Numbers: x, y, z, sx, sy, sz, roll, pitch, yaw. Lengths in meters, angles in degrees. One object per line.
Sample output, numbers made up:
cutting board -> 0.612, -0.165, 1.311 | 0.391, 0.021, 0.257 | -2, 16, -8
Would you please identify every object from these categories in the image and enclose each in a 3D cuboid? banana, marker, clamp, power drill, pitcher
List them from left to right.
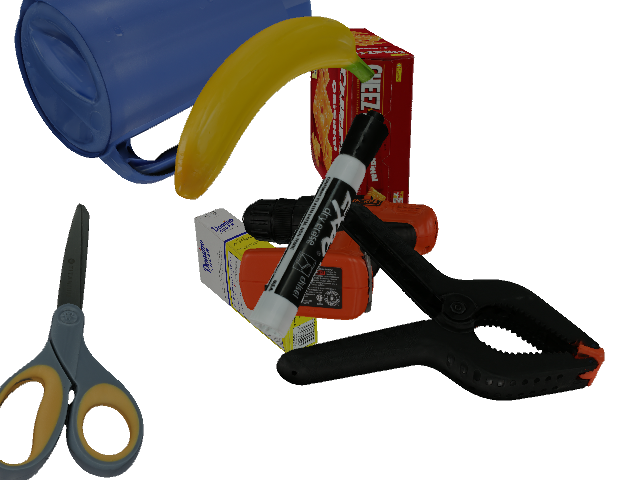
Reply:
pitcher -> -0.121, -0.165, 0.915 | 0.242, 0.149, 0.145 | -30, 48, -34
banana -> -0.033, -0.101, 0.701 | 0.197, 0.069, 0.037 | -38, 15, -36
power drill -> -0.004, 0.005, 0.919 | 0.185, 0.057, 0.187 | 2, 20, 17
marker -> 0.001, -0.010, 0.510 | 0.020, 0.121, 0.020 | 25, -16, 8
clamp -> 0.081, 0.062, 0.714 | 0.210, 0.036, 0.164 | 21, 48, 11

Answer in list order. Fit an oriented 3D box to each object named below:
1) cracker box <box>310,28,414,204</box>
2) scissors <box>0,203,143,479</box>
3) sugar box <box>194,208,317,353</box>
cracker box -> 0.038, -0.130, 1.127 | 0.072, 0.164, 0.214 | -3, 19, -9
scissors -> -0.135, 0.061, 0.638 | 0.096, 0.201, 0.016 | 19, -44, -3
sugar box -> -0.072, 0.042, 1.170 | 0.048, 0.093, 0.176 | -23, 40, -28
